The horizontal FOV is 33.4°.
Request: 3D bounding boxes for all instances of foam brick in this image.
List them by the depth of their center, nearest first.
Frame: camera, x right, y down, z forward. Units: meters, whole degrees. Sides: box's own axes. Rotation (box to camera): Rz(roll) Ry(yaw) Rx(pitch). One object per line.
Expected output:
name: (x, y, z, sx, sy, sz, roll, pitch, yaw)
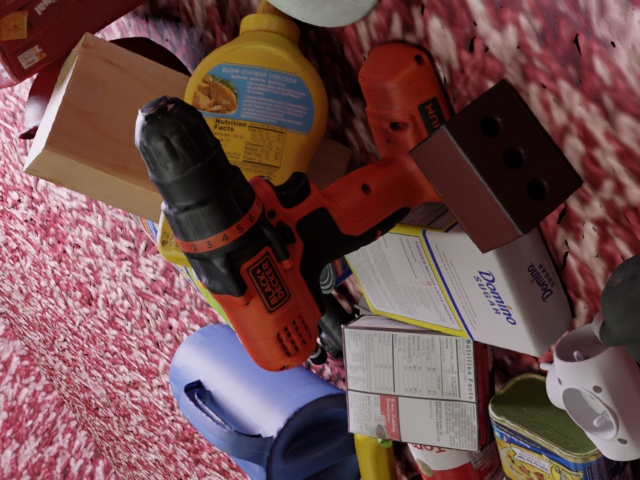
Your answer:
foam brick: (0.099, -0.040, 0.612, 0.078, 0.053, 0.051, 53, 157, -2)

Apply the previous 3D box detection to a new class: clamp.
clamp: (0.024, 0.086, 0.943, 0.171, 0.039, 0.120, 46, 160, 9)

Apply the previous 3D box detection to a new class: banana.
banana: (0.056, 0.220, 1.033, 0.198, 0.037, 0.069, 80, -176, -48)

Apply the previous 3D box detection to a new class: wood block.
wood block: (-0.095, -0.058, 0.772, 0.205, 0.090, 0.091, 22, 166, -20)

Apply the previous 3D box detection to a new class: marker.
marker: (-0.014, 0.097, 1.012, 0.020, 0.020, 0.121, 42, 174, 23)

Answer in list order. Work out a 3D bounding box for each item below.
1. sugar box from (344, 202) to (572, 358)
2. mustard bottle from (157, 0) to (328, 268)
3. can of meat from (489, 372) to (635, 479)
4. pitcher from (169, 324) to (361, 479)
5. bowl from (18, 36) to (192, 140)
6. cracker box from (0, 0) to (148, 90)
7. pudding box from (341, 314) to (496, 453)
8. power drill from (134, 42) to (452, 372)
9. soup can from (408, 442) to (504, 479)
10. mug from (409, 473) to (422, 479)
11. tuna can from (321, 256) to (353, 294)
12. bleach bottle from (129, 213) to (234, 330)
sugar box: (0.085, 0.018, 0.732, 0.177, 0.048, 0.093, 8, 131, 54)
mustard bottle: (-0.045, -0.073, 0.709, 0.096, 0.191, 0.058, 9, 169, 1)
can of meat: (0.170, 0.150, 0.747, 0.102, 0.057, 0.084, 24, 141, 47)
pitcher: (-0.069, 0.177, 1.125, 0.243, 0.144, 0.149, 27, 149, 50)
bowl: (-0.179, -0.131, 0.892, 0.162, 0.161, 0.055, -8, 98, 64)
cracker box: (-0.222, -0.188, 0.859, 0.214, 0.164, 0.072, 6, 131, 60)
pudding box: (0.074, 0.105, 0.795, 0.114, 0.039, 0.090, 2, 99, 30)
power drill: (-0.005, -0.040, 0.637, 0.057, 0.187, 0.184, 22, 144, 52)
soup can: (0.107, 0.164, 0.868, 0.069, 0.068, 0.102, 18, 138, 53)
mug: (0.109, 0.272, 1.006, 0.082, 0.093, 0.117, 32, 116, 29)
tuna can: (-0.006, 0.001, 0.888, 0.086, 0.033, 0.086, 41, 154, 25)
bleach bottle: (-0.119, -0.009, 0.962, 0.251, 0.068, 0.102, 38, 152, 35)
